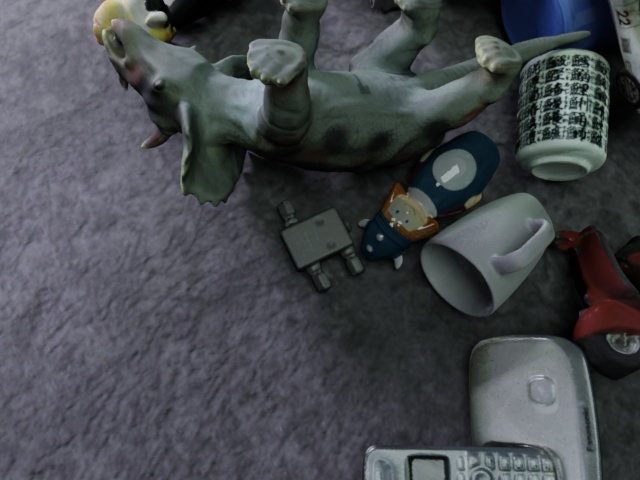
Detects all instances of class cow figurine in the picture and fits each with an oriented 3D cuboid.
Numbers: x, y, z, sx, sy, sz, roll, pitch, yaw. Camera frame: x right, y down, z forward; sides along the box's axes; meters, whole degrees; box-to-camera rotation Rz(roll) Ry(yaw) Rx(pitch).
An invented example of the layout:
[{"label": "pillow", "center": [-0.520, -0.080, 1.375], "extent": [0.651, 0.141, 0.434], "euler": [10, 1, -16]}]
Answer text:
[{"label": "cow figurine", "center": [-0.139, -0.239, 0.522], "extent": [0.098, 0.068, 0.167], "euler": [31, 78, -3]}]

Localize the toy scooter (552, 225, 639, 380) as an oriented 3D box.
[{"label": "toy scooter", "center": [0.287, 0.034, 0.483], "extent": [0.184, 0.075, 0.135], "euler": [-18, 60, -16]}]

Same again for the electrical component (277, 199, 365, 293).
[{"label": "electrical component", "center": [-0.001, -0.002, 0.497], "extent": [0.063, 0.021, 0.094], "euler": [-26, 78, -7]}]

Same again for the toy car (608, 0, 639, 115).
[{"label": "toy car", "center": [0.282, -0.194, 0.449], "extent": [0.073, 0.056, 0.201], "euler": [-31, 115, 2]}]

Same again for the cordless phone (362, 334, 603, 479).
[{"label": "cordless phone", "center": [0.126, 0.152, 0.444], "extent": [0.184, 0.088, 0.146], "euler": [0, 78, 0]}]

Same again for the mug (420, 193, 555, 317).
[{"label": "mug", "center": [0.157, 0.002, 0.469], "extent": [0.107, 0.109, 0.081], "euler": [-39, 90, -23]}]

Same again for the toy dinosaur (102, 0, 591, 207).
[{"label": "toy dinosaur", "center": [0.028, -0.115, 0.467], "extent": [0.405, 0.192, 0.131], "euler": [-1, 65, -19]}]

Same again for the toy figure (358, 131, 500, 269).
[{"label": "toy figure", "center": [0.098, -0.039, 0.497], "extent": [0.154, 0.057, 0.064], "euler": [-41, 50, -10]}]
